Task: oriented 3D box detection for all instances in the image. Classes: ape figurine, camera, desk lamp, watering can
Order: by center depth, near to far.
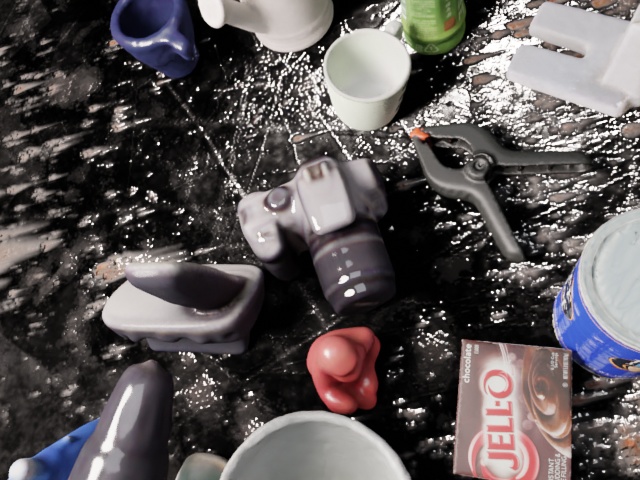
[{"bbox_3d":[0.275,-0.198,0.483,0.202,0.214,0.118,25,78,21],"label":"desk lamp"},{"bbox_3d":[0.020,0.108,0.501,0.076,0.092,0.078,37,83,23],"label":"ape figurine"},{"bbox_3d":[0.005,0.002,0.538,0.143,0.101,0.136,-21,67,6],"label":"camera"},{"bbox_3d":[-0.056,-0.294,0.610,0.100,0.194,0.173,12,74,18],"label":"watering can"}]

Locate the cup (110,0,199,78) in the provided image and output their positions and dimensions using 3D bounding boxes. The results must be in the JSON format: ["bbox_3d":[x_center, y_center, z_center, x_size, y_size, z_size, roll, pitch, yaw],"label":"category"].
[{"bbox_3d":[-0.173,-0.229,0.669,0.117,0.095,0.092,41,84,23],"label":"cup"}]

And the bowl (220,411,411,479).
[{"bbox_3d":[0.001,0.229,0.472,0.167,0.075,0.167,-4,70,12],"label":"bowl"}]

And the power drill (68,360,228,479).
[{"bbox_3d":[-0.128,0.214,0.435,0.075,0.209,0.230,13,74,18],"label":"power drill"}]

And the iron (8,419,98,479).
[{"bbox_3d":[-0.264,0.266,0.487,0.118,0.142,0.258,16,75,19],"label":"iron"}]

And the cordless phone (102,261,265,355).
[{"bbox_3d":[-0.140,0.044,0.513,0.147,0.185,0.094,-5,69,12],"label":"cordless phone"}]
